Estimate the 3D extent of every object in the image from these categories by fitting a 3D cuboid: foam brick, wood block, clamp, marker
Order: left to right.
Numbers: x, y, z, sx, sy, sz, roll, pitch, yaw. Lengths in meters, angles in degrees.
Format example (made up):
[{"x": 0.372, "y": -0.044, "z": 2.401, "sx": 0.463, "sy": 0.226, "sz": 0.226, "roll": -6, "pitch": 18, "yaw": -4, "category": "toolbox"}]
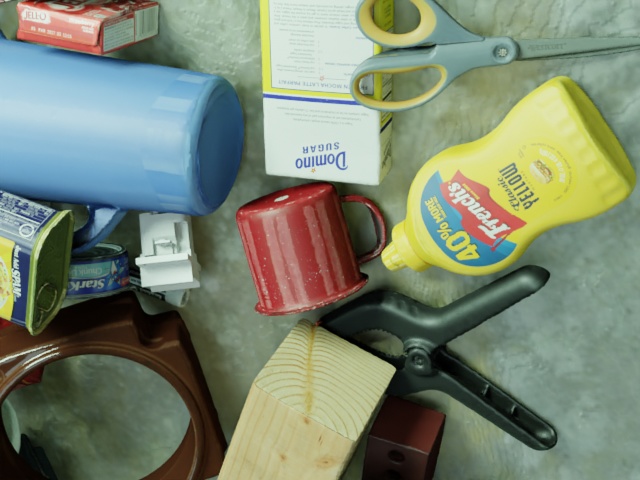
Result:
[{"x": -0.172, "y": 0.032, "z": 0.942, "sx": 0.121, "sy": 0.020, "sz": 0.020, "roll": 18, "pitch": 118, "yaw": 15, "category": "marker"}, {"x": -0.023, "y": 0.178, "z": 0.881, "sx": 0.090, "sy": 0.090, "sz": 0.206, "roll": 28, "pitch": 130, "yaw": 9, "category": "wood block"}, {"x": 0.068, "y": 0.178, "z": 0.879, "sx": 0.053, "sy": 0.051, "sz": 0.078, "roll": 16, "pitch": 126, "yaw": 16, "category": "foam brick"}, {"x": 0.091, "y": 0.095, "z": 0.848, "sx": 0.210, "sy": 0.036, "sz": 0.164, "roll": -2, "pitch": 117, "yaw": 28, "category": "clamp"}]

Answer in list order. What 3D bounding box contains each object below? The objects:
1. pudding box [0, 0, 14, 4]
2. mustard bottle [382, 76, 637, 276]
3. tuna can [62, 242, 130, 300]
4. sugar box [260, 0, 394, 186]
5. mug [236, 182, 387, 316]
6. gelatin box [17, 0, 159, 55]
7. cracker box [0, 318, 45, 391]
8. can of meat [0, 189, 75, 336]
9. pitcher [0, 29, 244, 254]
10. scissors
[{"x": -0.235, "y": -0.221, "z": 0.778, "sx": 0.114, "sy": 0.039, "sz": 0.090, "roll": -2, "pitch": 126, "yaw": 36, "category": "pudding box"}, {"x": 0.121, "y": -0.029, "z": 0.770, "sx": 0.192, "sy": 0.058, "sz": 0.096, "roll": -33, "pitch": 94, "yaw": 31, "category": "mustard bottle"}, {"x": -0.203, "y": 0.025, "z": 0.894, "sx": 0.086, "sy": 0.086, "sz": 0.034, "roll": 4, "pitch": 100, "yaw": 21, "category": "tuna can"}, {"x": 0.006, "y": -0.132, "z": 0.782, "sx": 0.093, "sy": 0.048, "sz": 0.176, "roll": 8, "pitch": 117, "yaw": 17, "category": "sugar box"}, {"x": -0.005, "y": 0.001, "z": 0.827, "sx": 0.117, "sy": 0.093, "sz": 0.081, "roll": -17, "pitch": 101, "yaw": -4, "category": "mug"}, {"x": -0.176, "y": -0.169, "z": 0.816, "sx": 0.073, "sy": 0.089, "sz": 0.030, "roll": 15, "pitch": 115, "yaw": 17, "category": "gelatin box"}, {"x": -0.384, "y": 0.101, "z": 0.985, "sx": 0.214, "sy": 0.072, "sz": 0.164, "roll": -19, "pitch": 142, "yaw": 29, "category": "cracker box"}, {"x": -0.240, "y": 0.012, "z": 0.811, "sx": 0.084, "sy": 0.057, "sz": 0.102, "roll": 20, "pitch": 126, "yaw": 6, "category": "can of meat"}, {"x": -0.190, "y": -0.076, "z": 0.841, "sx": 0.243, "sy": 0.145, "sz": 0.149, "roll": 9, "pitch": 137, "yaw": 16, "category": "pitcher"}, {"x": 0.111, "y": -0.145, "z": 0.723, "sx": 0.202, "sy": 0.016, "sz": 0.096, "roll": -16, "pitch": 109, "yaw": 13, "category": "scissors"}]
